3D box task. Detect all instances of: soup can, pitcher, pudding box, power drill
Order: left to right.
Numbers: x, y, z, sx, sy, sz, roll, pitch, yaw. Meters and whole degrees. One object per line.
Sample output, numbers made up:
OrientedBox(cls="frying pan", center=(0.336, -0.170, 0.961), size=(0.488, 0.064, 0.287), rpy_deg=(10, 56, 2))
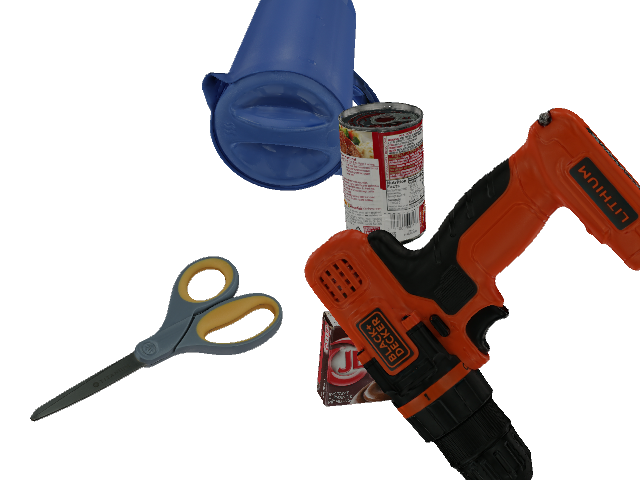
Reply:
OrientedBox(cls="pitcher", center=(-0.016, -0.165, 1.071), size=(0.145, 0.149, 0.242), rpy_deg=(-9, 37, 15))
OrientedBox(cls="pudding box", center=(0.056, 0.112, 1.050), size=(0.113, 0.090, 0.039), rpy_deg=(-4, 28, -17))
OrientedBox(cls="soup can", center=(0.051, -0.054, 0.867), size=(0.068, 0.102, 0.068), rpy_deg=(-4, 24, 2))
OrientedBox(cls="power drill", center=(0.107, 0.032, 0.601), size=(0.188, 0.184, 0.057), rpy_deg=(-40, -4, 16))

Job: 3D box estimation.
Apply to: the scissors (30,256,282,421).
OrientedBox(cls="scissors", center=(-0.128, 0.067, 0.800), size=(0.201, 0.096, 0.016), rpy_deg=(-14, -35, -19))
